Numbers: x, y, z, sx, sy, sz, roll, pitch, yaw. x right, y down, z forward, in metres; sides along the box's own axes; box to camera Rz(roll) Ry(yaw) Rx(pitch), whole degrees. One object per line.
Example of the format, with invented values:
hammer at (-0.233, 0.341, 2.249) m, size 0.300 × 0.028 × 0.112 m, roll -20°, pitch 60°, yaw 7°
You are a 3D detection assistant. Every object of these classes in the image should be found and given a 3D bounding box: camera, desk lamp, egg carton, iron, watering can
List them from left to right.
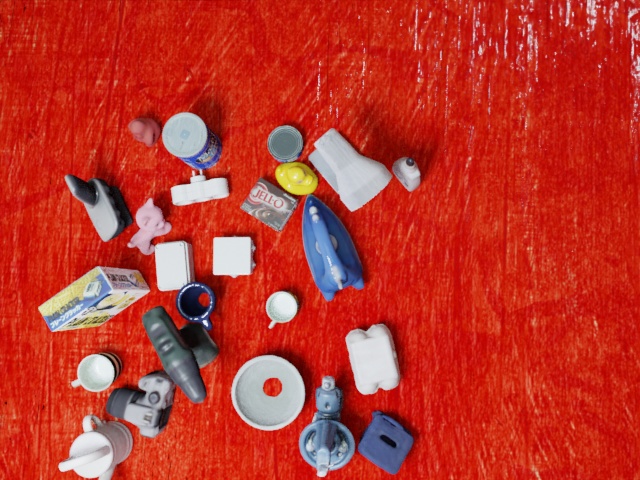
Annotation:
watering can at (-0.498, 0.482, 1.275) m, size 0.101 × 0.194 × 0.173 m, roll -37°, pitch 83°, yaw 1°
camera at (-0.419, 0.373, 1.325) m, size 0.136 × 0.101 × 0.143 m, roll 13°, pitch 86°, yaw 6°
iron at (0.012, 0.005, 1.305) m, size 0.118 × 0.141 × 0.258 m, roll -22°, pitch 84°, yaw 2°
desk lamp at (0.059, -0.160, 1.280) m, size 0.118 × 0.213 × 0.203 m, roll -41°, pitch 83°, yaw 0°
egg carton at (0.123, 0.272, 1.309) m, size 0.107 × 0.069 × 0.150 m, roll -14°, pitch 84°, yaw 3°

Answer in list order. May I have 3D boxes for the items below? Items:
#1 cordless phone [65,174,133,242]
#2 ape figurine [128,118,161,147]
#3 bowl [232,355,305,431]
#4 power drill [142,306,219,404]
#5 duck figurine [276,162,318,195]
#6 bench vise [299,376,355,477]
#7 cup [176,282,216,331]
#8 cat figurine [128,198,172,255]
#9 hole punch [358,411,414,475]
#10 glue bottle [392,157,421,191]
cordless phone at (-0.527, -0.078, 1.332) m, size 0.094 × 0.185 × 0.147 m, roll -31°, pitch 83°, yaw 1°
ape figurine at (-0.431, -0.267, 1.388) m, size 0.076 × 0.092 × 0.078 m, roll -27°, pitch 83°, yaw 2°
bowl at (-0.113, 0.346, 1.318) m, size 0.167 × 0.075 × 0.167 m, roll 0°, pitch 85°, yaw 4°
power drill at (-0.298, 0.248, 1.273) m, size 0.075 × 0.208 × 0.229 m, roll -37°, pitch 83°, yaw 1°
duck figurine at (-0.058, -0.151, 1.352) m, size 0.104 × 0.086 × 0.077 m, roll 23°, pitch 87°, yaw 6°
bench vise at (0.003, 0.409, 1.230) m, size 0.121 × 0.220 × 0.207 m, roll -17°, pitch 84°, yaw 3°
cup at (-0.272, 0.155, 1.337) m, size 0.091 × 0.095 × 0.118 m, roll -30°, pitch 83°, yaw 1°
cat figurine at (-0.409, -0.032, 1.352) m, size 0.067 × 0.118 × 0.128 m, roll 35°, pitch 88°, yaw 7°
hole punch at (0.146, 0.451, 1.280) m, size 0.108 × 0.091 × 0.101 m, roll 32°, pitch 88°, yaw 7°
glue bottle at (0.199, -0.159, 1.289) m, size 0.037 × 0.173 × 0.078 m, roll -36°, pitch 83°, yaw 1°
